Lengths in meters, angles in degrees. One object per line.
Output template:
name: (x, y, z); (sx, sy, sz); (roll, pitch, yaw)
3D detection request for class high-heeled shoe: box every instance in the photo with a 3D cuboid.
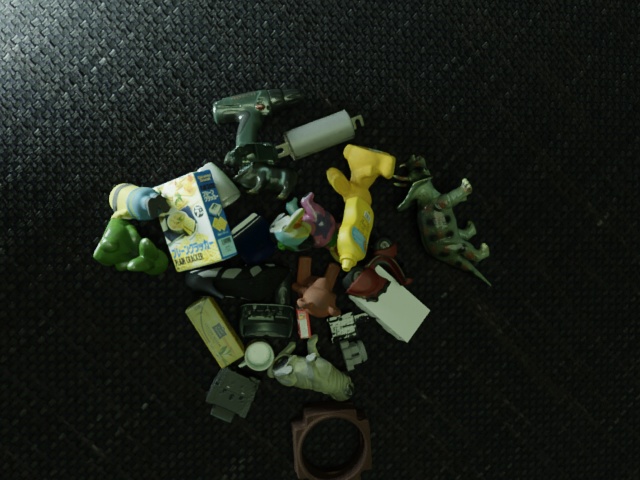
high-heeled shoe: (-0.206, 0.090, 1.333); (0.249, 0.145, 0.086); (-16, 122, -43)

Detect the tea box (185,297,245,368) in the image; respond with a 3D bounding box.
tea box: (-0.259, 0.223, 1.337); (0.068, 0.098, 0.169); (-33, 98, -5)

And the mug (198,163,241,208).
mug: (-0.269, -0.130, 1.338); (0.109, 0.081, 0.107); (-31, 86, 4)

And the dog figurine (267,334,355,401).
dog figurine: (-0.021, 0.361, 1.387); (0.172, 0.121, 0.190); (-21, 116, 25)

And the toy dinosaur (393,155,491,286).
toy dinosaur: (0.320, -0.030, 1.412); (0.192, 0.131, 0.404); (-19, 99, 5)

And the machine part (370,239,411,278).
machine part: (0.188, 0.054, 1.416); (0.039, 0.084, 0.139); (-42, 85, 22)

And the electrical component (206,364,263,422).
electrical component: (-0.223, 0.391, 1.369); (0.115, 0.058, 0.134); (25, 88, -7)

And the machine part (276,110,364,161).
machine part: (-0.002, -0.267, 1.368); (0.243, 0.079, 0.079); (-22, 95, -6)

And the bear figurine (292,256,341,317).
bear figurine: (-0.005, 0.115, 1.322); (0.120, 0.196, 0.132); (14, 89, -6)

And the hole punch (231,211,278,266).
hole punch: (-0.164, 0.000, 1.350); (0.142, 0.092, 0.115); (-40, 101, -9)

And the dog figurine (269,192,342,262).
dog figurine: (-0.003, -0.004, 1.344); (0.219, 0.108, 0.191); (45, 54, -20)

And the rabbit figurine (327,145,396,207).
rabbit figurine: (0.102, -0.149, 1.373); (0.162, 0.122, 0.173); (6, 110, -16)

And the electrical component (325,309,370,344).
electrical component: (0.076, 0.222, 1.413); (0.119, 0.048, 0.074); (-10, 94, -7)

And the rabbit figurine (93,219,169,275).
rabbit figurine: (-0.437, 0.026, 1.290); (0.170, 0.159, 0.121); (27, 78, -24)

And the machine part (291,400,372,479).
machine part: (0.030, 0.530, 1.398); (0.201, 0.087, 0.200); (-4, 93, -7)

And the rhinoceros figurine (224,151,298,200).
rhinoceros figurine: (-0.150, -0.166, 1.352); (0.190, 0.073, 0.112); (18, 91, -9)

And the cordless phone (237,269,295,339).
cordless phone: (-0.135, 0.159, 1.374); (0.147, 0.088, 0.184); (4, 80, -8)

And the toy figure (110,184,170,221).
toy figure: (-0.428, -0.090, 1.271); (0.082, 0.180, 0.089); (4, 88, -46)

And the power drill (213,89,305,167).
power drill: (-0.144, -0.283, 1.310); (0.232, 0.086, 0.207); (-5, 65, -3)

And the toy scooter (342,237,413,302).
toy scooter: (0.152, 0.090, 1.338); (0.135, 0.075, 0.184); (43, 72, 4)
